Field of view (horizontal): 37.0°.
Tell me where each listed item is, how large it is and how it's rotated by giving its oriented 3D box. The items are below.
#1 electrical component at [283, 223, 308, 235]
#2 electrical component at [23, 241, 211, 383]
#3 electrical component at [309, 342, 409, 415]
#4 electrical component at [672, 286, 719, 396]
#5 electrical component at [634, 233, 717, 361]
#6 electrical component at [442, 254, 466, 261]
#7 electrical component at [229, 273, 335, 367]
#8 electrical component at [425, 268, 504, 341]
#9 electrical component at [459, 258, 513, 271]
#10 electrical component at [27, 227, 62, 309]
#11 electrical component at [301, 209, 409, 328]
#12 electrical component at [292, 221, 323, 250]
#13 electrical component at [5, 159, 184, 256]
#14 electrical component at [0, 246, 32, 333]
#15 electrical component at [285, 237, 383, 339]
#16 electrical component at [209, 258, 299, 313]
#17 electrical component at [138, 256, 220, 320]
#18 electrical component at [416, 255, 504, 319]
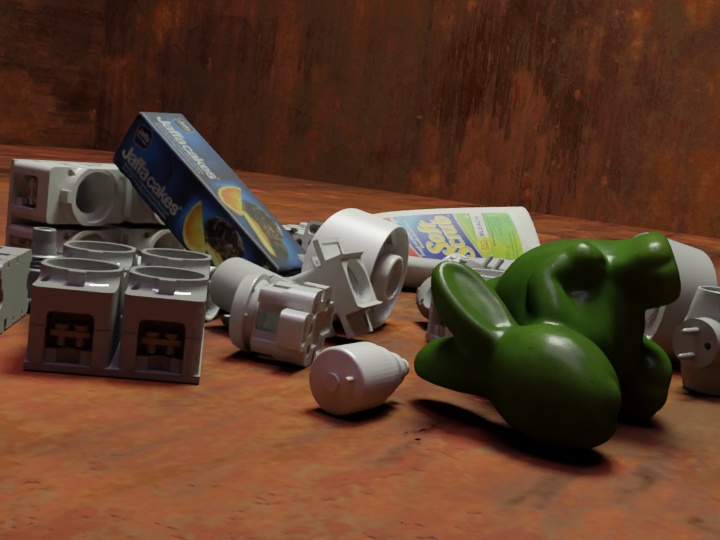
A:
[{"bbox_3d":[-0.055,-0.011,1.074,0.079,0.063,0.121,2,8,-32],"label":"electrical component"},{"bbox_3d":[-0.159,0.022,0.740,0.105,0.060,0.186,6,7,-8],"label":"electrical component"},{"bbox_3d":[0.004,0.063,0.647,0.040,0.040,0.078,12,9,34],"label":"electrical component"},{"bbox_3d":[0.260,0.054,0.805,0.079,0.077,0.044,0,10,-44],"label":"electrical component"},{"bbox_3d":[0.261,0.027,0.918,0.060,0.108,0.108,11,6,-14],"label":"electrical component"},{"bbox_3d":[0.110,0.013,1.119,0.048,0.048,0.062,2,16,-32],"label":"electrical component"},{"bbox_3d":[-0.056,0.034,0.756,0.057,0.058,0.078,11,9,13],"label":"electrical component"},{"bbox_3d":[0.124,0.041,0.835,0.089,0.061,0.150,4,8,-21],"label":"electrical component"},{"bbox_3d":[0.147,0.025,0.997,0.078,0.057,0.113,1,9,-38],"label":"electrical component"},{"bbox_3d":[-0.246,-0.002,0.832,0.048,0.062,0.048,7,7,-1],"label":"electrical component"},{"bbox_3d":[0.000,0.000,0.915,0.064,0.099,0.099,16,10,20],"label":"electrical component"},{"bbox_3d":[-0.034,0.003,0.966,0.058,0.078,0.057,12,-12,35],"label":"electrical component"},{"bbox_3d":[-0.232,-0.043,0.999,0.060,0.105,0.186,12,9,33],"label":"electrical component"},{"bbox_3d":[-0.272,0.011,0.759,0.056,0.050,0.089,6,7,-5],"label":"electrical component"},{"bbox_3d":[-0.024,0.017,0.849,0.064,0.081,0.042,-21,-5,22],"label":"electrical component"},{"bbox_3d":[-0.075,0.022,0.824,0.043,0.043,0.081,0,16,-43],"label":"electrical component"},{"bbox_3d":[-0.156,0.013,0.873,0.081,0.043,0.043,9,8,17],"label":"electrical component"},{"bbox_3d":[0.097,0.018,0.950,0.044,0.079,0.077,44,-9,-24],"label":"electrical component"}]
